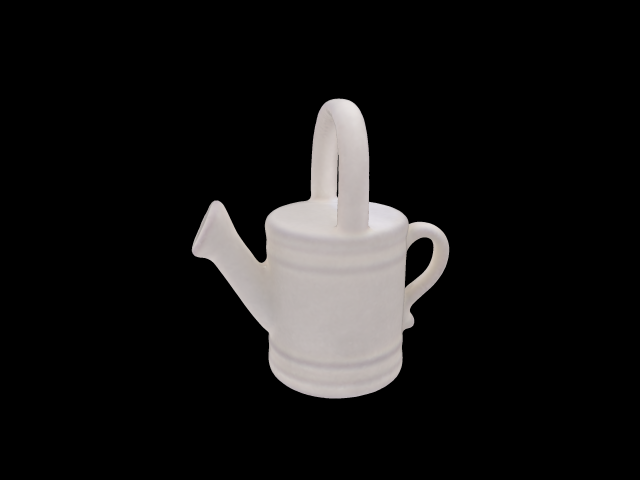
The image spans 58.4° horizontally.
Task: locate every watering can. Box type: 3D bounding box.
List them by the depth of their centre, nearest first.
[{"bbox_3d":[0.004,0.002,0.398,0.173,0.194,0.100,-11,21,-30],"label":"watering can"}]
